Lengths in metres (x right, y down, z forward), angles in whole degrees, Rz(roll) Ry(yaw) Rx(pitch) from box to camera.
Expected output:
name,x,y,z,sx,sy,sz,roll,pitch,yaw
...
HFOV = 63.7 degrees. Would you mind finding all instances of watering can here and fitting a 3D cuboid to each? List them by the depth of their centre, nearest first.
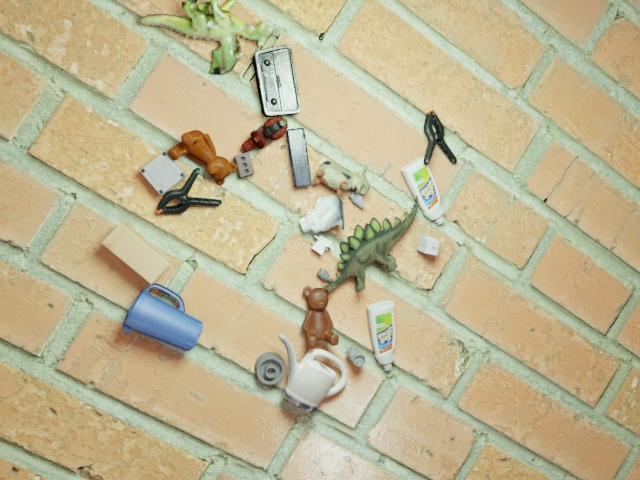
name,x,y,z,sx,sy,sz,roll,pitch,yaw
watering can,-0.058,0.478,1.829,0.344,0.105,0.225,33,88,-26

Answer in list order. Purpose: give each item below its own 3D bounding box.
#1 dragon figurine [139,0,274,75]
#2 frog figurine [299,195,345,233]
name,x,y,z,sx,sy,sz,roll,pitch,yaw
dragon figurine,-0.357,-0.667,1.700,0.410,0.124,0.240,-16,106,-1
frog figurine,0.005,-0.091,1.806,0.159,0.120,0.140,-5,64,-2
